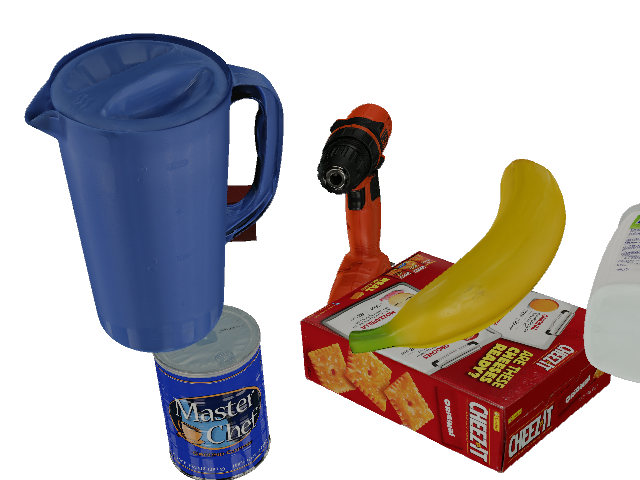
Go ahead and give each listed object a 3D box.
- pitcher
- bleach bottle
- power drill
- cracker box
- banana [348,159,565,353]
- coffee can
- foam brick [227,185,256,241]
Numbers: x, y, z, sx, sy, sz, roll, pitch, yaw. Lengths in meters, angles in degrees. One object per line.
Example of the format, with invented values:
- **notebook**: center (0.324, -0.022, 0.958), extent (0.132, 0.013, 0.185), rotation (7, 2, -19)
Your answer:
- **pitcher**: center (-0.123, -0.031, 0.842), extent (0.149, 0.243, 0.144), rotation (19, 44, 19)
- **bleach bottle**: center (0.248, 0.019, 0.735), extent (0.103, 0.068, 0.250), rotation (9, 21, 20)
- **power drill**: center (0.036, -0.025, 1.028), extent (0.057, 0.188, 0.184), rotation (5, 23, 13)
- **cracker box**: center (0.115, 0.095, 0.911), extent (0.214, 0.072, 0.163), rotation (21, 36, 40)
- **banana**: center (0.093, 0.003, 0.574), extent (0.070, 0.037, 0.197), rotation (14, 37, 32)
- **coffee can**: center (-0.104, 0.147, 1.034), extent (0.103, 0.140, 0.103), rotation (-2, 34, 1)
- **foam brick**: center (-0.117, -0.032, 1.281), extent (0.078, 0.053, 0.051), rotation (-3, 28, -3)
